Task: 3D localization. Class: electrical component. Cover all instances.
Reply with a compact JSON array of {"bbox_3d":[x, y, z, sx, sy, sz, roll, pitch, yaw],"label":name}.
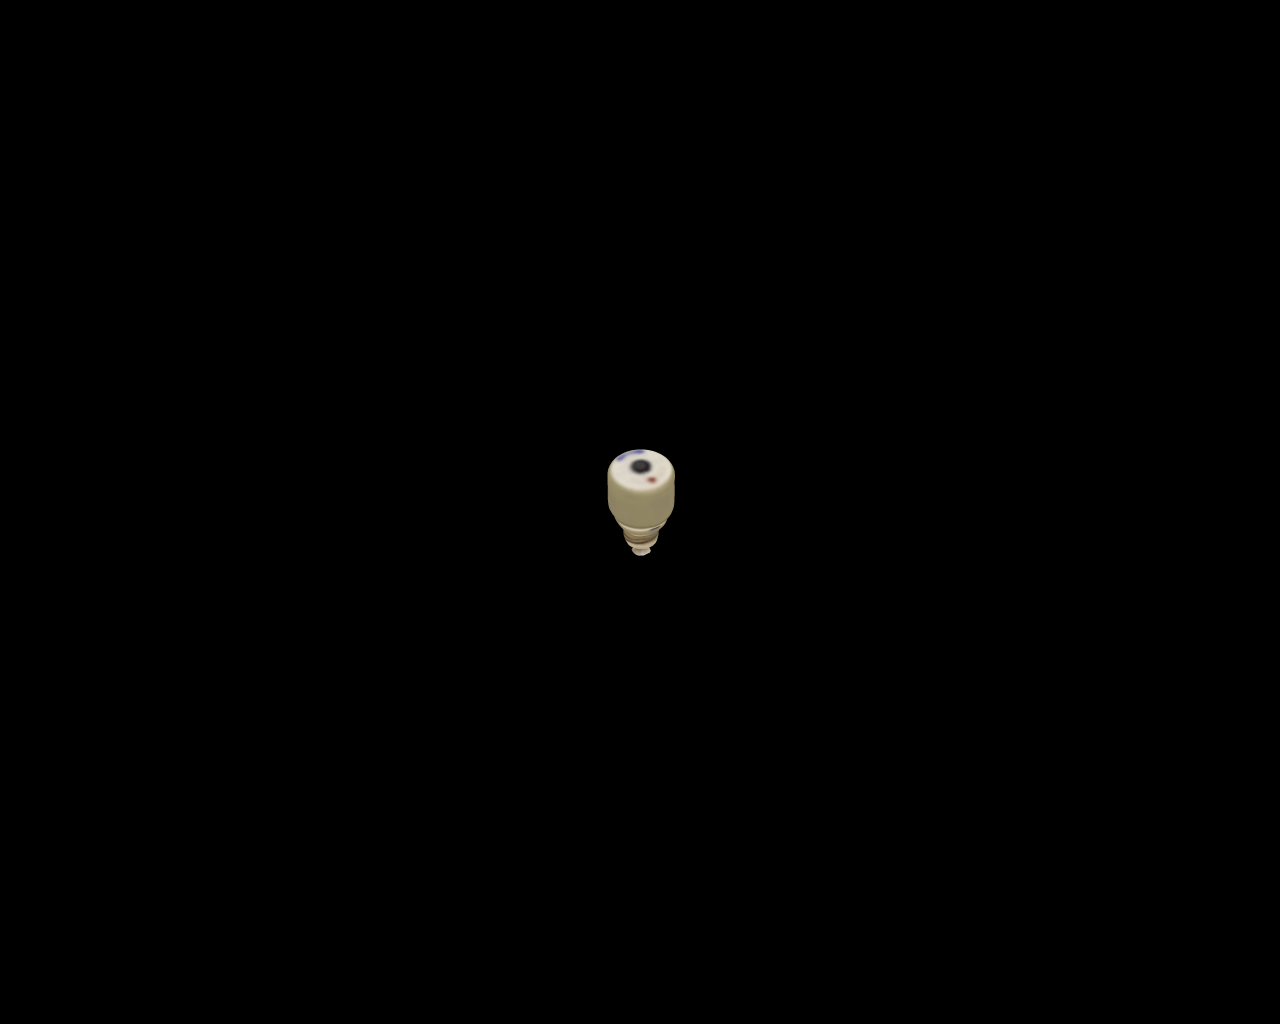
[{"bbox_3d":[0.001,-0.003,0.650,0.040,0.040,0.078,0,-45,0],"label":"electrical component"}]
